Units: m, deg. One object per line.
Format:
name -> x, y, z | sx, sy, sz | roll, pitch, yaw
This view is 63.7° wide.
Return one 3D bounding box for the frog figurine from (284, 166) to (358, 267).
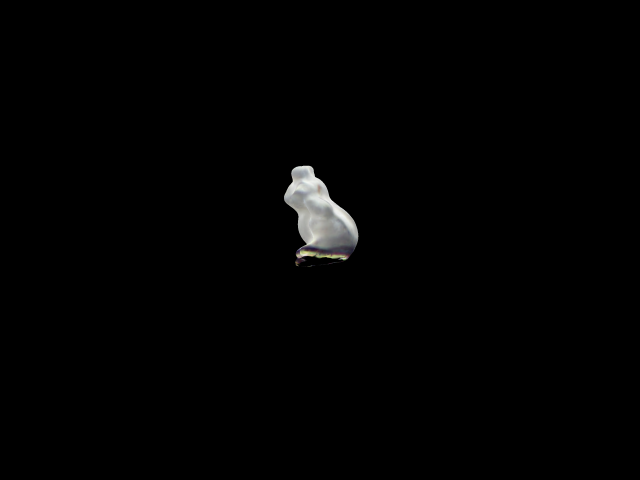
frog figurine -> 0.003, -0.043, 0.850 | 0.122, 0.161, 0.136 | -4, -14, 14
